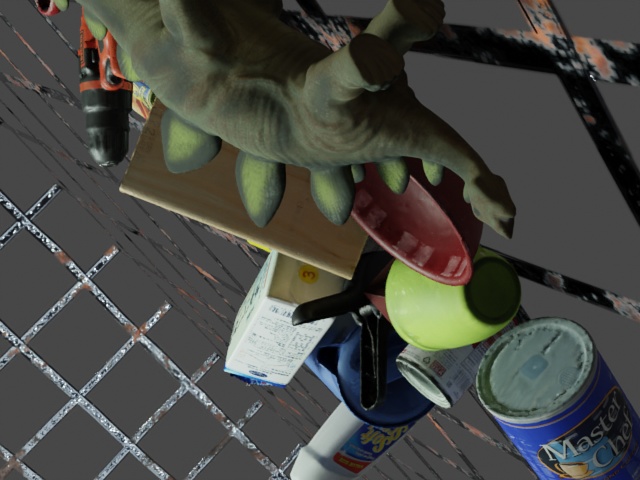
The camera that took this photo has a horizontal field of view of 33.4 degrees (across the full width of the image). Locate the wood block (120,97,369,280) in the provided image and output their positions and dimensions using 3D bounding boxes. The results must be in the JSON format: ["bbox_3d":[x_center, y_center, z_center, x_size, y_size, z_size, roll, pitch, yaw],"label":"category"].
[{"bbox_3d":[-0.059,-0.046,0.919,0.206,0.090,0.091,22,180,-10],"label":"wood block"}]

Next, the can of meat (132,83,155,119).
[{"bbox_3d":[-0.191,-0.174,1.175,0.084,0.057,0.102,36,166,18],"label":"can of meat"}]

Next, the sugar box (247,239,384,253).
[{"bbox_3d":[-0.008,0.002,1.121,0.176,0.048,0.093,26,165,26],"label":"sugar box"}]

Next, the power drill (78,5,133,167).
[{"bbox_3d":[-0.188,-0.168,0.998,0.188,0.057,0.184,172,95,-66],"label":"power drill"}]

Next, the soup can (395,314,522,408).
[{"bbox_3d":[0.126,0.095,0.973,0.068,0.102,0.068,40,166,12],"label":"soup can"}]

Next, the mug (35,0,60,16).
[{"bbox_3d":[-0.263,-0.268,0.994,0.082,0.093,0.117,8,110,60],"label":"mug"}]

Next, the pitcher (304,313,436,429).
[{"bbox_3d":[0.050,0.117,1.227,0.149,0.145,0.243,56,169,-20],"label":"pitcher"}]

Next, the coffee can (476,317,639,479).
[{"bbox_3d":[0.207,0.147,0.896,0.103,0.102,0.140,25,158,53],"label":"coffee can"}]

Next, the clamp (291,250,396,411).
[{"bbox_3d":[0.038,0.060,0.992,0.039,0.171,0.120,-20,123,37],"label":"clamp"}]

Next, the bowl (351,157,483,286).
[{"bbox_3d":[0.070,-0.041,0.811,0.162,0.055,0.162,41,165,14],"label":"bowl"}]

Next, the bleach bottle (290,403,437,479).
[{"bbox_3d":[0.052,0.237,1.303,0.068,0.250,0.102,28,160,49],"label":"bleach bottle"}]

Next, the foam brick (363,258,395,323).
[{"bbox_3d":[0.090,0.039,0.963,0.051,0.078,0.053,49,164,-19],"label":"foam brick"}]
